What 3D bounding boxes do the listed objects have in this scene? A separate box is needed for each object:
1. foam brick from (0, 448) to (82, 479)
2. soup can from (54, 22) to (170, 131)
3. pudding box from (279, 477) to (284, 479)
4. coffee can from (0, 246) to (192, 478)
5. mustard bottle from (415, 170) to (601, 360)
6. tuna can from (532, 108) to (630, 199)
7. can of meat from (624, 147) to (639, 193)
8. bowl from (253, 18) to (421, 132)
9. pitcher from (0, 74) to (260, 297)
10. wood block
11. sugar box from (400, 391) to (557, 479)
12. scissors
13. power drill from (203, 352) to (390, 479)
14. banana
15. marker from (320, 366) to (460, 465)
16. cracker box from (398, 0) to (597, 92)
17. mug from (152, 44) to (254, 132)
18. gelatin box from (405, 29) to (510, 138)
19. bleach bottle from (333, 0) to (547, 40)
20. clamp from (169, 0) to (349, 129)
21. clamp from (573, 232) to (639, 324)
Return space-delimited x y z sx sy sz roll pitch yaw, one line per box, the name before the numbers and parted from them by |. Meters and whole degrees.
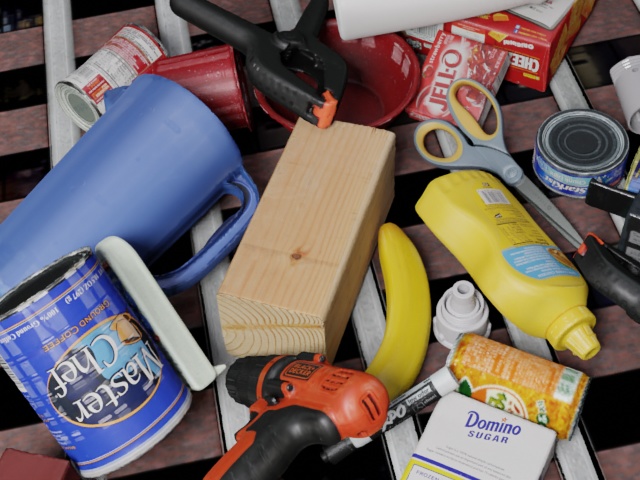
foam brick | -0.207 0.196 0.786 0.053 0.078 0.051 10 55 12
soup can | -0.206 -0.161 1.068 0.069 0.068 0.102 29 61 25
pudding box | -0.042 0.224 0.772 0.090 0.039 0.114 -37 57 -21
coffee can | -0.175 0.091 0.797 0.103 0.140 0.103 -30 14 8
mustard bottle | 0.166 0.023 0.885 0.096 0.058 0.192 0 43 -42
tuna can | 0.240 -0.081 0.984 0.086 0.034 0.086 -3 52 3
can of meat | 0.321 -0.055 0.942 0.084 0.057 0.102 20 56 22
bowl | 0.017 -0.143 1.040 0.162 0.055 0.162 -3 52 3
pitcher | -0.178 -0.014 0.921 0.149 0.145 0.242 8 51 50
wood block | -0.006 0.001 0.906 0.091 0.090 0.206 13 53 13
sugar box | 0.097 0.202 0.773 0.093 0.048 0.176 20 53 21
scissors | 0.156 -0.056 0.976 0.096 0.016 0.202 -29 70 14
power drill | -0.063 0.150 0.768 0.187 0.057 0.185 -40 20 -28
banana | 0.058 0.069 0.876 0.069 0.037 0.197 25 54 -4
marker | 0.052 0.136 0.817 0.121 0.020 0.020 -34 53 9
cracker box | 0.198 -0.264 1.107 0.164 0.072 0.213 21 56 20
mug | -0.114 -0.146 1.043 0.081 0.093 0.117 -12 21 3
gelatin box | 0.132 -0.150 1.029 0.073 0.030 0.089 22 84 20
bleach bottle | 0.135 -0.259 1.021 0.251 0.068 0.102 -10 60 1
clamp | -0.043 -0.174 0.975 0.164 0.036 0.210 -2 42 -21
clamp | 0.261 0.052 0.844 0.172 0.120 0.039 40 106 33
